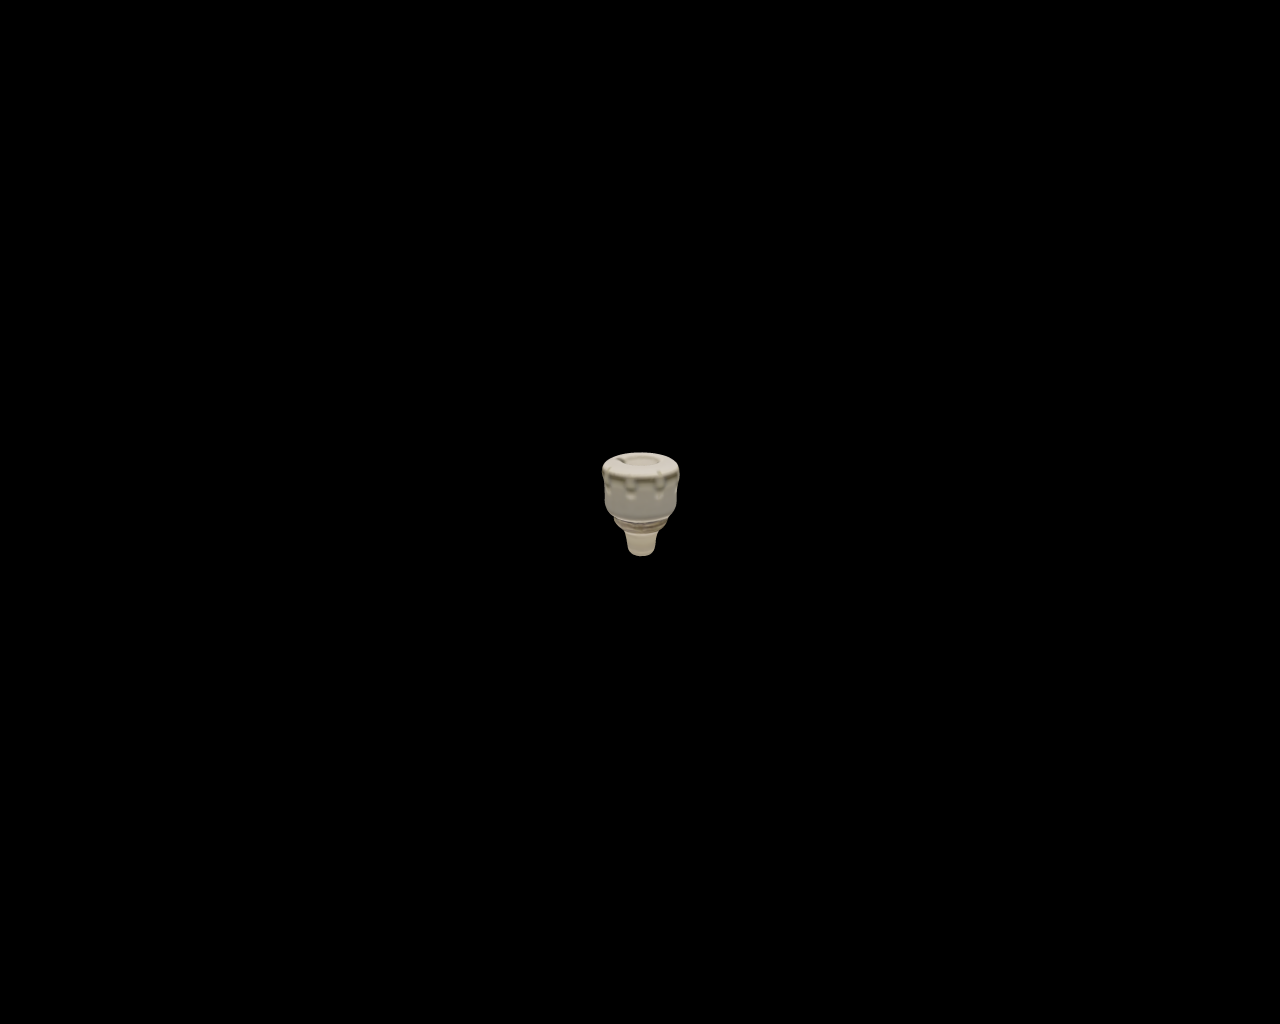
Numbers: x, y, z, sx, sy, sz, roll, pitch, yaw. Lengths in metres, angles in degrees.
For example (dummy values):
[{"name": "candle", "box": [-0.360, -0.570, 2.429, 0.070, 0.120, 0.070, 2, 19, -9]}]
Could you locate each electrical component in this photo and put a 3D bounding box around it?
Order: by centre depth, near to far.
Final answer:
[{"name": "electrical component", "box": [0.001, -0.003, 0.650, 0.048, 0.062, 0.048, 0, 19, 0]}]
